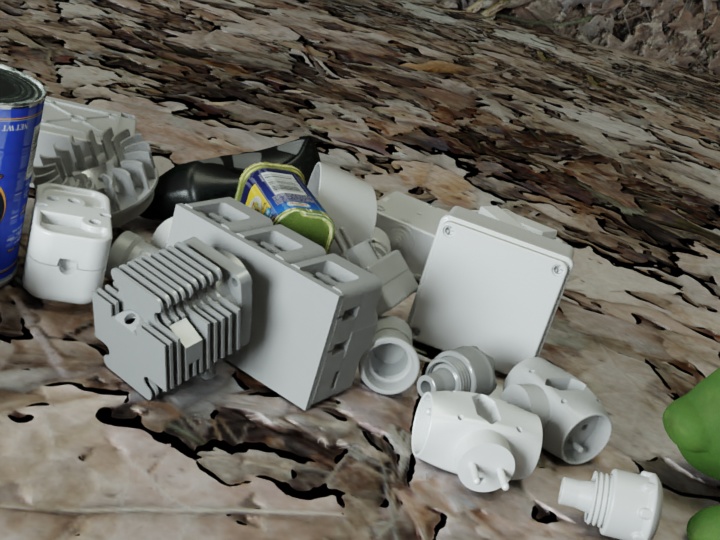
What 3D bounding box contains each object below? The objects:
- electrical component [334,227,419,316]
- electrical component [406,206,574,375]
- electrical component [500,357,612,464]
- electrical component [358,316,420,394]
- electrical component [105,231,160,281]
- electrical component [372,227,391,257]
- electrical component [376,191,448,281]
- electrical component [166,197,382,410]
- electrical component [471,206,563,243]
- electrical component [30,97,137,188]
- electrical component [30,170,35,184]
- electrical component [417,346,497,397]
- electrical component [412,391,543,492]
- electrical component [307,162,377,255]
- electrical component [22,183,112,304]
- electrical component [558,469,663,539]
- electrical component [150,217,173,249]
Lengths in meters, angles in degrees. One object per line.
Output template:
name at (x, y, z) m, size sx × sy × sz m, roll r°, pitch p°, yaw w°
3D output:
electrical component at (0.000, 0.000, 0.858) m, size 0.075 × 0.047 × 0.083 m, roll 61°, pitch 21°, yaw 0°
electrical component at (0.105, 0.018, 0.868) m, size 0.109 × 0.108 × 0.056 m, roll 20°, pitch 19°, yaw 8°
electrical component at (0.127, 0.100, 0.772) m, size 0.079 × 0.043 × 0.077 m, roll 3°, pitch 25°, yaw -31°
electrical component at (0.022, 0.060, 0.799) m, size 0.044 × 0.044 × 0.065 m, roll 16°, pitch 17°, yaw -3°
electrical component at (-0.164, -0.002, 0.813) m, size 0.046 × 0.040 × 0.040 m, roll 25°, pitch 22°, yaw 6°
electrical component at (0.008, -0.010, 0.956) m, size 0.040 × 0.040 × 0.078 m, roll 14°, pitch 22°, yaw -7°
electrical component at (0.051, -0.033, 1.032) m, size 0.100 × 0.048 × 0.100 m, roll 23°, pitch 22°, yaw 16°
electrical component at (-0.066, 0.019, 0.764) m, size 0.150 × 0.089 × 0.062 m, roll 29°, pitch 24°, yaw 27°
electrical component at (0.143, -0.026, 1.067) m, size 0.062 × 0.061 × 0.096 m, roll -6°, pitch 31°, yaw -44°
electrical component at (-0.263, -0.113, 0.984) m, size 0.109 × 0.056 × 0.108 m, roll 11°, pitch 22°, yaw -15°
electrical component at (-0.283, -0.061, 0.844) m, size 0.048 × 0.055 × 0.066 m, roll 10°, pitch 23°, yaw -16°
electrical component at (0.067, 0.079, 0.779) m, size 0.043 × 0.043 × 0.062 m, roll 33°, pitch 27°, yaw 35°
electrical component at (0.078, 0.117, 0.697) m, size 0.077 × 0.043 × 0.079 m, roll 13°, pitch 22°, yaw -10°
electrical component at (-0.029, -0.039, 0.923) m, size 0.064 × 0.099 × 0.099 m, roll 15°, pitch 21°, yaw -24°
electrical component at (-0.214, -0.017, 0.783) m, size 0.054 × 0.059 × 0.095 m, roll 9°, pitch 23°, yaw -19°
electrical component at (0.158, 0.147, 0.683) m, size 0.062 × 0.048 × 0.048 m, roll 12°, pitch 21°, yaw 8°
electrical component at (-0.133, -0.012, 0.851) m, size 0.055 × 0.045 × 0.045 m, roll 33°, pitch 27°, yaw 35°
